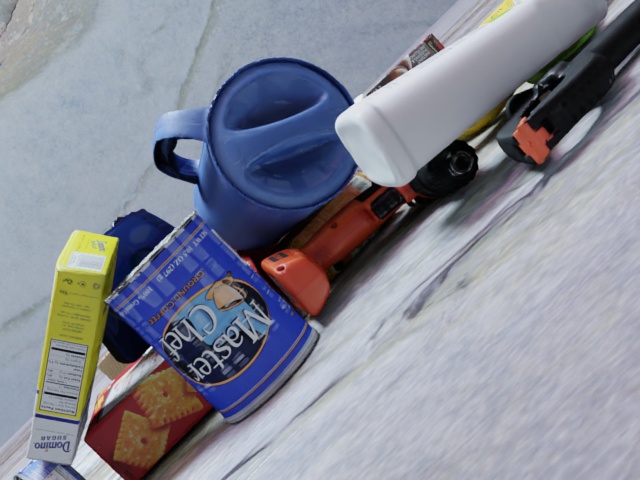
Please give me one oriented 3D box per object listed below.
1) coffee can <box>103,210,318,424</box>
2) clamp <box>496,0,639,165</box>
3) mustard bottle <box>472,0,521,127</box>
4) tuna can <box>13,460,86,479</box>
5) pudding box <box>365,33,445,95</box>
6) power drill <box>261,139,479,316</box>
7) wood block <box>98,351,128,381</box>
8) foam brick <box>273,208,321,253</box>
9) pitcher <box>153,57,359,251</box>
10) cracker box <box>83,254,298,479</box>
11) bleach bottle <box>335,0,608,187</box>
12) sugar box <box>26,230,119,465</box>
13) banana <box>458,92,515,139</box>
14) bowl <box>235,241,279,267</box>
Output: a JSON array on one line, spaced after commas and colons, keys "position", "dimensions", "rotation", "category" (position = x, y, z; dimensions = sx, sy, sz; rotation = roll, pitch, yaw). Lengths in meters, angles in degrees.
[{"position": [-0.086, 0.061, 0.850], "dimensions": [0.103, 0.140, 0.103], "rotation": [-44, 7, 7], "category": "coffee can"}, {"position": [0.182, -0.113, 0.757], "dimensions": [0.165, 0.036, 0.209], "rotation": [-41, 4, 30], "category": "clamp"}, {"position": [0.149, -0.155, 0.939], "dimensions": [0.192, 0.058, 0.096], "rotation": [-43, 23, 20], "category": "mustard bottle"}, {"position": [-0.223, 0.222, 0.923], "dimensions": [0.033, 0.086, 0.086], "rotation": [-46, 7, -29], "category": "tuna can"}, {"position": [0.120, -0.173, 1.254], "dimensions": [0.114, 0.090, 0.039], "rotation": [-40, 5, 40], "category": "pudding box"}, {"position": [0.042, -0.016, 0.902], "dimensions": [0.187, 0.057, 0.184], "rotation": [-40, 6, -7], "category": "power drill"}, {"position": [-0.169, 0.107, 1.279], "dimensions": [0.091, 0.090, 0.206], "rotation": [-42, 7, 26], "category": "wood block"}, {"position": [-0.007, 0.001, 1.117], "dimensions": [0.051, 0.053, 0.078], "rotation": [-42, 9, 20], "category": "foam brick"}, {"position": [-0.063, -0.066, 0.986], "dimensions": [0.145, 0.149, 0.243], "rotation": [-41, -1, -18], "category": "pitcher"}, {"position": [-0.119, 0.117, 1.013], "dimensions": [0.213, 0.072, 0.164], "rotation": [-44, 9, -2], "category": "cracker box"}, {"position": [0.133, -0.138, 0.811], "dimensions": [0.250, 0.068, 0.103], "rotation": [-36, 9, -7], "category": "bleach bottle"}, {"position": [-0.208, 0.090, 0.902], "dimensions": [0.093, 0.048, 0.176], "rotation": [-98, 18, -70], "category": "sugar box"}, {"position": [0.132, -0.129, 1.058], "dimensions": [0.198, 0.037, 0.069], "rotation": [-165, 92, -70], "category": "banana"}, {"position": [-0.079, 0.049, 1.167], "dimensions": [0.162, 0.055, 0.162], "rotation": [-49, -4, -5], "category": "bowl"}]
